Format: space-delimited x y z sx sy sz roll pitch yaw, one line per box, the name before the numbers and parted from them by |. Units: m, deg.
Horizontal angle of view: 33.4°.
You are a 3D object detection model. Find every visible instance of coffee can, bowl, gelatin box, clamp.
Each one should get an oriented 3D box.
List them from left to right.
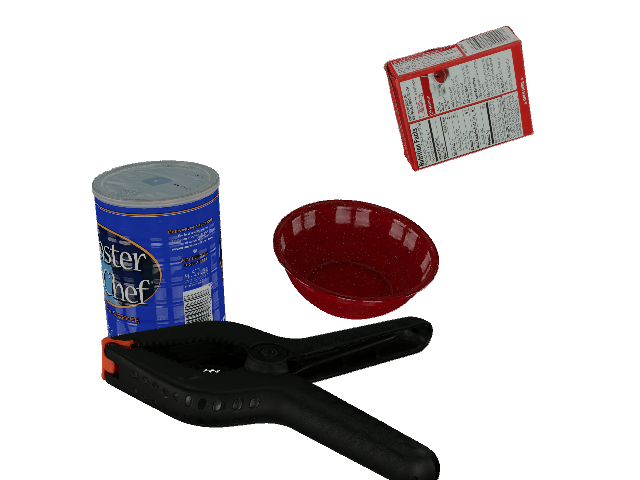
coffee can | -0.131 0.015 0.886 0.103 0.140 0.103 -1 21 0
clamp | -0.025 0.079 0.648 0.210 0.036 0.164 9 24 8
bowl | 0.031 0.027 1.040 0.162 0.055 0.162 6 37 -4
gelatin box | 0.094 -0.095 0.717 0.089 0.073 0.030 -17 35 0
